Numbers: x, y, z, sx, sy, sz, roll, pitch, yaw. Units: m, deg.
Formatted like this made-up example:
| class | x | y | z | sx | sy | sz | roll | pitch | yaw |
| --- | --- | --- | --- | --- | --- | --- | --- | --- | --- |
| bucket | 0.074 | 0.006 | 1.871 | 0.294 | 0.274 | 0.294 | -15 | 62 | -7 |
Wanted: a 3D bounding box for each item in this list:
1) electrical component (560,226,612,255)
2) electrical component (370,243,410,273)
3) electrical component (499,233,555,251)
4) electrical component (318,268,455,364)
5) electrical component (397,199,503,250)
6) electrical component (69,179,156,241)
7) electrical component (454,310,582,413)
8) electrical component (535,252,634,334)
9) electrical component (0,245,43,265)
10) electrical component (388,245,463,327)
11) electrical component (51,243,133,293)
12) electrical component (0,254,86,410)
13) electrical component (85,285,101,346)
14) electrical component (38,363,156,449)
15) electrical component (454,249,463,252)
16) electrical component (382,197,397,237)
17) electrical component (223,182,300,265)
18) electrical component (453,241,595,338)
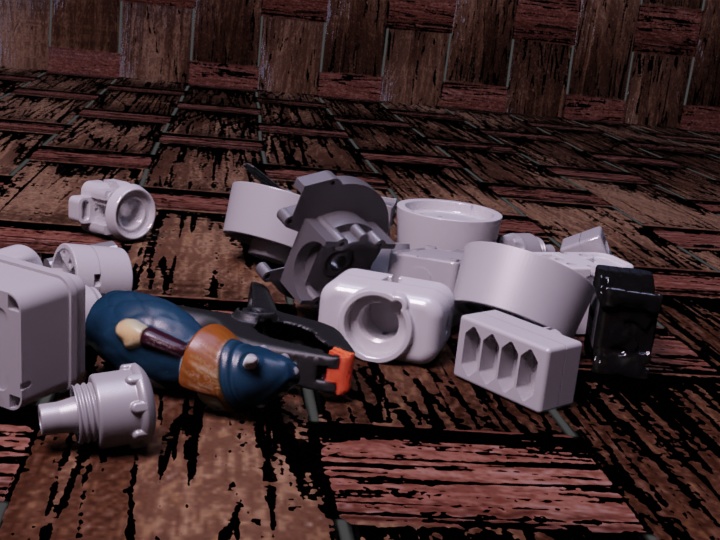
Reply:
| class | x | y | z | sx | sy | sz | roll | pitch | yaw |
| --- | --- | --- | --- | --- | --- | --- | --- | --- | --- |
| electrical component | 0.200 | 0.006 | 1.006 | 0.077 | 0.065 | 0.047 | -20 | 8 | 18 |
| electrical component | 0.000 | 0.000 | 0.982 | 0.099 | 0.064 | 0.099 | 2 | 1 | 0 |
| electrical component | 0.173 | -0.017 | 1.110 | 0.062 | 0.043 | 0.043 | -2 | 16 | -31 |
| electrical component | 0.019 | 0.036 | 0.819 | 0.095 | 0.053 | 0.059 | 10 | 15 | 14 |
| electrical component | 0.088 | -0.032 | 1.101 | 0.108 | 0.060 | 0.108 | 6 | 14 | -1 |
| electrical component | -0.244 | -0.061 | 1.085 | 0.057 | 0.058 | 0.078 | 14 | 16 | 39 |
| electrical component | 0.125 | 0.062 | 0.775 | 0.076 | 0.047 | 0.083 | -7 | 19 | -41 |
| electrical component | 0.186 | 0.019 | 0.940 | 0.095 | 0.059 | 0.054 | 0 | 16 | -22 |
| electrical component | -0.265 | 0.012 | 0.815 | 0.079 | 0.044 | 0.077 | 11 | 15 | 17 |
| electrical component | 0.069 | 0.014 | 0.923 | 0.062 | 0.061 | 0.096 | 10 | 8 | 26 |
| electrical component | -0.210 | 0.007 | 0.841 | 0.047 | 0.055 | 0.055 | 0 | 15 | -37 |
| electrical component | -0.233 | 0.033 | 0.679 | 0.113 | 0.078 | 0.057 | 13 | 19 | 26 |
| electrical component | -0.212 | 0.034 | 0.751 | 0.055 | 0.045 | 0.045 | -6 | 18 | -40 |
| electrical component | -0.148 | 0.079 | 0.604 | 0.062 | 0.048 | 0.048 | -7 | 18 | -22 |
| electrical component | 0.115 | 0.001 | 1.023 | 0.065 | 0.044 | 0.044 | 10 | 14 | 35 |
| electrical component | 0.011 | -0.041 | 1.097 | 0.042 | 0.063 | 0.081 | 7 | 14 | 7 |
| electrical component | -0.080 | -0.039 | 1.037 | 0.108 | 0.060 | 0.108 | 16 | -7 | 2 |
| electrical component | 0.124 | 0.027 | 0.847 | 0.108 | 0.060 | 0.108 | 21 | -11 | 4 |
